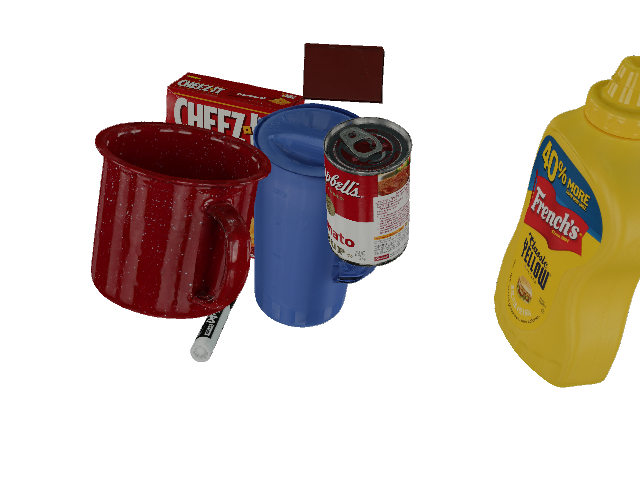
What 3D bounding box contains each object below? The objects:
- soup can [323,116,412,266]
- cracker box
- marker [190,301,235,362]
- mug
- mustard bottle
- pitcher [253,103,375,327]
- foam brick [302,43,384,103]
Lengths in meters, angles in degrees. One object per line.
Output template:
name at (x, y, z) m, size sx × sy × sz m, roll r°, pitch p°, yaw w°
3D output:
soup can at (0.038, -0.037, 0.845) m, size 0.068 × 0.102 × 0.068 m, roll -2°, pitch 44°, yaw 1°
cracker box at (-0.114, -0.090, 1.362) m, size 0.164 × 0.214 × 0.072 m, roll 14°, pitch 29°, yaw 15°
marker at (-0.099, 0.077, 1.001) m, size 0.020 × 0.020 × 0.121 m, roll 0°, pitch 23°, yaw 8°
mug at (-0.071, -0.006, 0.565) m, size 0.093 × 0.081 × 0.117 m, roll -6°, pitch 28°, yaw -38°
mustard bottle at (0.150, -0.015, 0.597) m, size 0.058 × 0.192 × 0.096 m, roll -3°, pitch 40°, yaw -16°
pitcher at (-0.007, -0.015, 1.187) m, size 0.145 × 0.243 × 0.149 m, roll 3°, pitch 41°, yaw -4°
foam brick at (0.022, -0.161, 1.024) m, size 0.078 × 0.051 × 0.053 m, roll 3°, pitch 14°, yaw 1°
